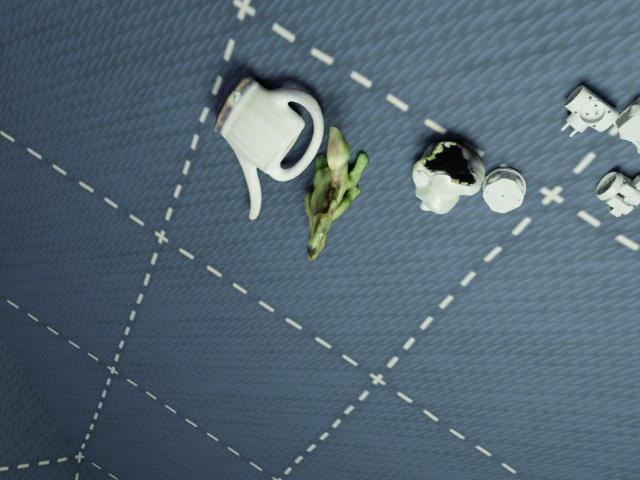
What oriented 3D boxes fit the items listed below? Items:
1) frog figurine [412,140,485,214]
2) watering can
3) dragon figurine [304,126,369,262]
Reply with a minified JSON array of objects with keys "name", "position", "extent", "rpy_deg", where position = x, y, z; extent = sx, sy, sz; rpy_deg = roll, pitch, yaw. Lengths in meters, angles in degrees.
[{"name":"frog figurine","position":[0.254,-0.120,1.030],"extent":[0.137,0.125,0.156],"rpy_deg":[4,158,11]},{"name":"watering can","position":[-0.137,-0.204,1.120],"extent":[0.224,0.106,0.341],"rpy_deg":[40,126,-3]},{"name":"dragon figurine","position":[0.003,-0.054,1.073],"extent":[0.122,0.248,0.401],"rpy_deg":[17,123,6]}]
